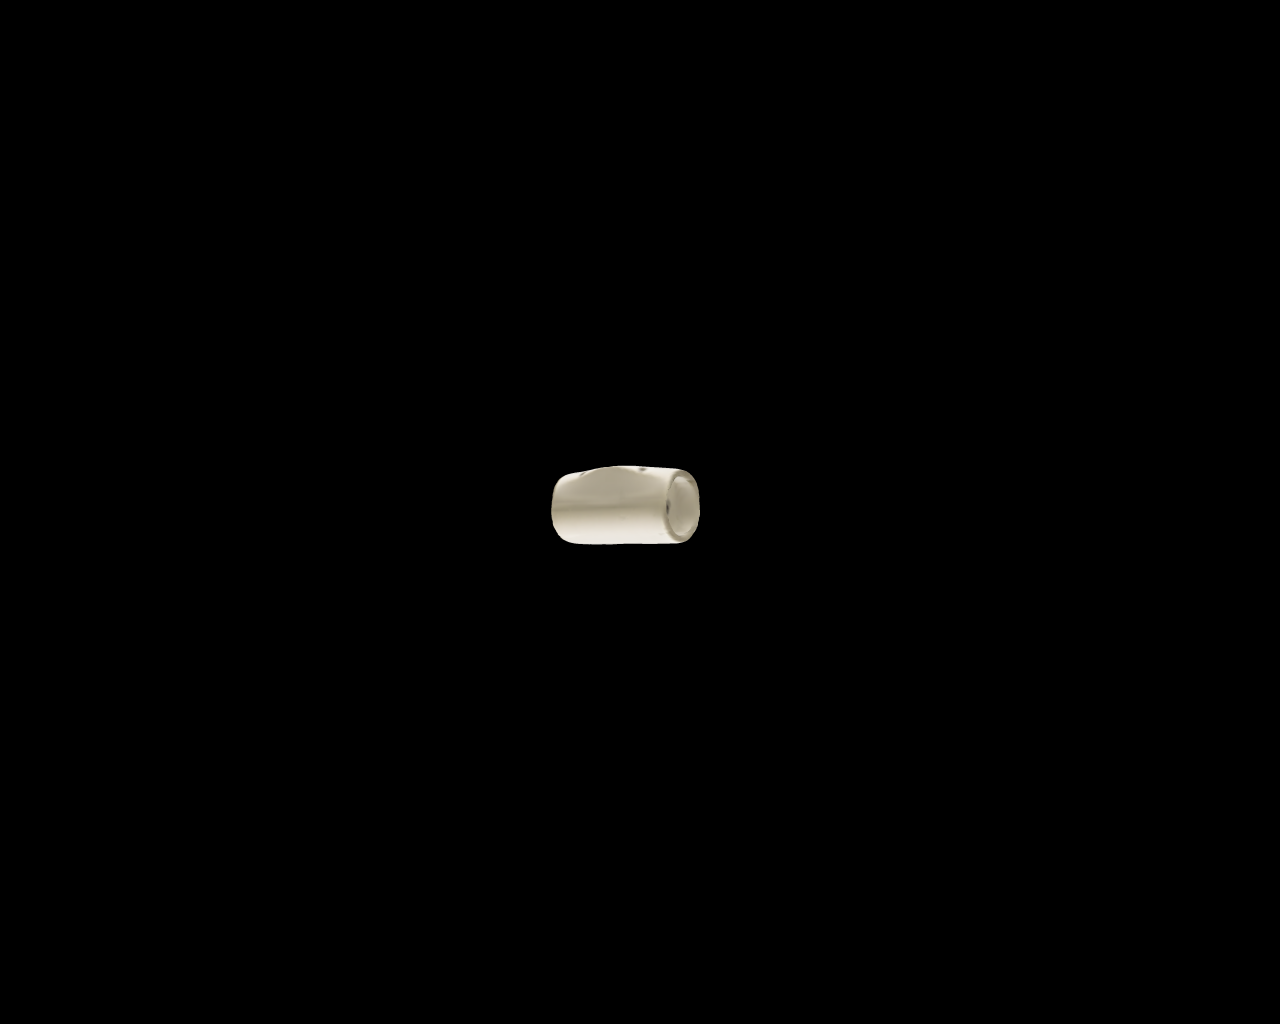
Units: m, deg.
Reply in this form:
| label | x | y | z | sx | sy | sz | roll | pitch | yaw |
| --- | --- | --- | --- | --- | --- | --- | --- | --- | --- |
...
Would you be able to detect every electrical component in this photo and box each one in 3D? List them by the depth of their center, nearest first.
| label | x | y | z | sx | sy | sz | roll | pitch | yaw |
| --- | --- | --- | --- | --- | --- | --- | --- | --- | --- |
| electrical component | 0.001 | -0.003 | 0.650 | 0.077 | 0.043 | 0.079 | -2 | -3 | 31 |
